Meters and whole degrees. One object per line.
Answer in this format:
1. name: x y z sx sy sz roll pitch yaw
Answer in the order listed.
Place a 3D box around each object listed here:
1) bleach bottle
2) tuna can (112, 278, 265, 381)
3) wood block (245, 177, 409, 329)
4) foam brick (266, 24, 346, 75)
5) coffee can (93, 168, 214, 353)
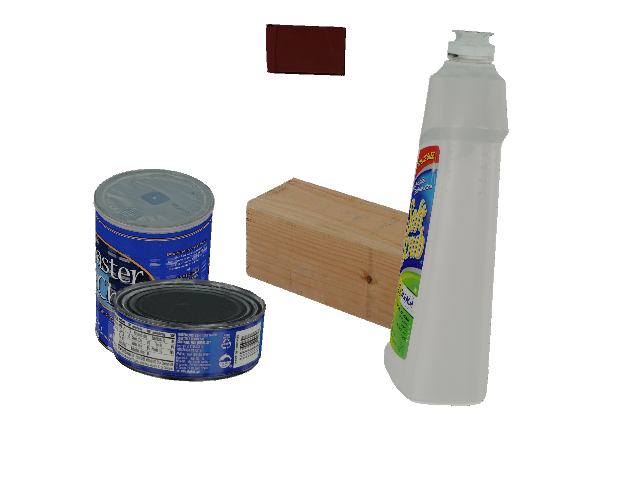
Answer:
1. bleach bottle: 0.091 -0.019 0.743 0.068 0.251 0.102 3 13 -7
2. tuna can: -0.075 0.050 0.606 0.086 0.034 0.086 5 14 -1
3. wood block: 0.030 0.014 1.109 0.206 0.091 0.090 19 32 30
4. foam brick: -0.016 -0.202 1.133 0.078 0.051 0.053 0 12 -12
5. coffee can: -0.149 0.021 0.948 0.102 0.140 0.103 5 31 -3
